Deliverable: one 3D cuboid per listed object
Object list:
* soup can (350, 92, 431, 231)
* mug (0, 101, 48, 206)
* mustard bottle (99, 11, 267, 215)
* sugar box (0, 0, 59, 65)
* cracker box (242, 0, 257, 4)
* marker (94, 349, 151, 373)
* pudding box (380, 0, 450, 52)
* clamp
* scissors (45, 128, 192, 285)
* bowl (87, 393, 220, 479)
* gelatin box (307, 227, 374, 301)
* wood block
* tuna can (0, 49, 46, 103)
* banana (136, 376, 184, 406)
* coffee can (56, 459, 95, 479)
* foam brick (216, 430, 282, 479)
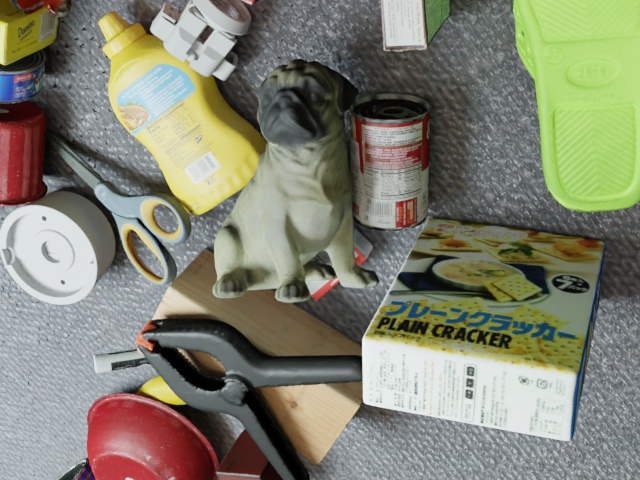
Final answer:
[{"bbox_3d":[0.059,-0.066,0.908,0.069,0.068,0.102,7,118,17],"label":"soup can"},{"bbox_3d":[-0.313,-0.092,1.028,0.117,0.093,0.081,36,124,45],"label":"mug"},{"bbox_3d":[-0.133,-0.121,0.956,0.096,0.058,0.191,-31,102,28],"label":"mustard bottle"},{"bbox_3d":[-0.336,-0.211,0.966,0.176,0.093,0.048,19,118,9],"label":"sugar box"},{"bbox_3d":[-0.109,-0.312,0.845,0.214,0.072,0.164,28,122,4],"label":"cracker box"},{"bbox_3d":[-0.167,0.116,1.079,0.121,0.020,0.020,-7,118,-14],"label":"marker"},{"bbox_3d":[0.071,-0.211,0.818,0.039,0.090,0.113,1,116,19],"label":"pudding box"},{"bbox_3d":[-0.063,0.123,0.961,0.210,0.036,0.165,33,120,-2],"label":"clamp"},{"bbox_3d":[-0.188,-0.050,1.005,0.096,0.016,0.202,-40,80,36],"label":"scissors"},{"bbox_3d":[-0.190,0.240,1.143,0.162,0.055,0.162,13,131,15],"label":"bowl"},{"bbox_3d":[-0.007,0.001,0.989,0.089,0.030,0.073,45,122,-4],"label":"gelatin box"},{"bbox_3d":[-0.058,0.111,1.028,0.206,0.090,0.091,32,121,3],"label":"wood block"},{"bbox_3d":[-0.297,-0.159,0.982,0.086,0.086,0.034,20,122,10],"label":"tuna can"},{"bbox_3d":[-0.105,0.163,1.102,0.198,0.037,0.070,9,118,16],"label":"banana"},{"bbox_3d":[-0.255,0.334,1.204,0.103,0.102,0.140,-36,99,31],"label":"coffee can"},{"bbox_3d":[-0.066,0.239,1.103,0.053,0.078,0.051,0,116,22],"label":"foam brick"}]
